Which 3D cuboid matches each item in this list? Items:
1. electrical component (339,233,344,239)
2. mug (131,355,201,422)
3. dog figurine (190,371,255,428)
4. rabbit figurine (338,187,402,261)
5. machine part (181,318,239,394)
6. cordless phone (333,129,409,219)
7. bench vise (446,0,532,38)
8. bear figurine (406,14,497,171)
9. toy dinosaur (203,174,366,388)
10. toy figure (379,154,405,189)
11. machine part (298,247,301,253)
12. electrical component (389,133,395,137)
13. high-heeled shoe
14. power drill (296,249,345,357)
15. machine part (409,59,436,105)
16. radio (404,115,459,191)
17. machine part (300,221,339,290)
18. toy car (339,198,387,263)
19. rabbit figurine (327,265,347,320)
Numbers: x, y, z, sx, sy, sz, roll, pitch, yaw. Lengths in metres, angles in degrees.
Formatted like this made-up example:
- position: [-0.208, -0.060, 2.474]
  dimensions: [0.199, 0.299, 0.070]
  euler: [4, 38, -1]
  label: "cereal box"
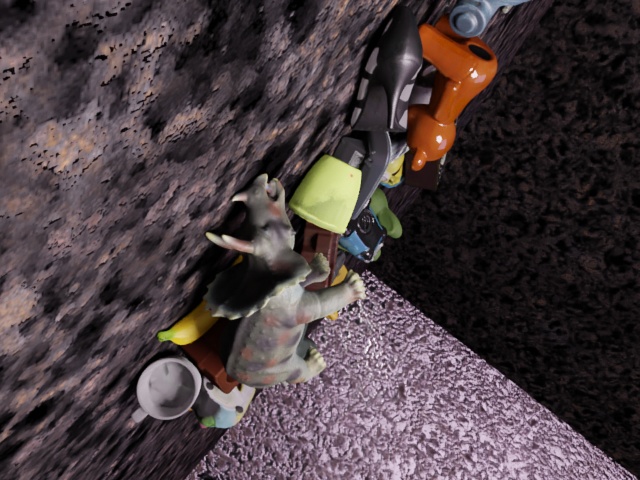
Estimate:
- position: [-0.002, -0.003, 1.054]
  dimensions: [0.094, 0.063, 0.021]
  euler: [-34, 172, 13]
  label: "electrical component"
- position: [-0.218, 0.215, 0.775]
  dimensions: [0.109, 0.081, 0.107]
  euler: [-49, 179, -6]
  label: "mug"
- position: [-0.212, 0.302, 1.008]
  dimensions: [0.219, 0.108, 0.192]
  euler: [-53, -163, 31]
  label: "dog figurine"
- position: [0.114, -0.046, 1.289]
  dimensions: [0.121, 0.159, 0.170]
  euler: [5, 108, -68]
  label: "rabbit figurine"
- position: [-0.120, 0.139, 0.873]
  dimensions: [0.201, 0.087, 0.200]
  euler: [-48, 164, -20]
  label: "machine part"
- position: [0.096, -0.128, 0.907]
  dimensions: [0.184, 0.089, 0.146]
  euler: [-32, 159, -45]
  label: "cordless phone"
- position: [0.258, -0.382, 0.698]
  dimensions: [0.223, 0.129, 0.240]
  euler: [-46, 177, -26]
  label: "bench vise"
- position: [0.170, -0.211, 0.802]
  dimensions: [0.120, 0.132, 0.195]
  euler: [-41, 169, -42]
  label: "bear figurine"
- position: [-0.070, 0.118, 0.700]
  dimensions: [0.192, 0.131, 0.404]
  euler: [-11, 135, -30]
  label: "toy dinosaur"
- position: [0.142, -0.159, 1.128]
  dimensions: [0.180, 0.082, 0.089]
  euler: [10, 98, -72]
  label: "toy figure"
- position: [-0.059, 0.054, 1.077]
  dimensions: [0.139, 0.039, 0.084]
  euler: [-38, 158, -52]
  label: "machine part"
- position: [0.095, -0.174, 0.955]
  dimensions: [0.078, 0.045, 0.102]
  euler: [11, 117, -48]
  label: "electrical component"
- position: [0.090, -0.223, 0.741]
  dimensions: [0.249, 0.086, 0.145]
  euler: [-101, -166, -78]
  label: "high-heeled shoe"
- position: [-0.022, 0.138, 1.099]
  dimensions: [0.232, 0.086, 0.207]
  euler: [-31, 145, -59]
  label: "power drill"
- position: [0.169, -0.242, 0.937]
  dimensions: [0.079, 0.079, 0.243]
  euler: [-49, 170, -21]
  label: "machine part"
- position: [0.241, -0.222, 1.134]
  dimensions: [0.131, 0.073, 0.229]
  euler: [82, 29, -52]
  label: "radio"
- position: [0.000, 0.016, 0.945]
  dimensions: [0.179, 0.056, 0.179]
  euler: [7, 91, -86]
  label: "machine part"
- position: [0.066, -0.030, 1.147]
  dimensions: [0.103, 0.161, 0.109]
  euler: [5, -128, 46]
  label: "toy car"
- position: [-0.005, 0.113, 1.309]
  dimensions: [0.173, 0.162, 0.122]
  euler: [-37, -163, 42]
  label: "rabbit figurine"
